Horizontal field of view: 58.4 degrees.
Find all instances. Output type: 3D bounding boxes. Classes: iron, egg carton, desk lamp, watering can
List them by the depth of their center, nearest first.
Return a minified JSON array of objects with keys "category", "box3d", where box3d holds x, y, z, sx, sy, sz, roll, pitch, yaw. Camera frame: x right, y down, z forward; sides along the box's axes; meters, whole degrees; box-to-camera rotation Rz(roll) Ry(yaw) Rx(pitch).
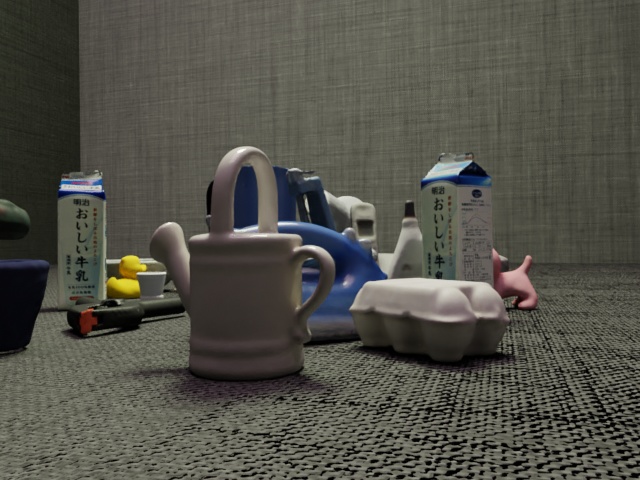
[{"category":"watering can","box3d":[-0.072,0.016,0.502,0.172,0.194,0.101,-1,0,3]},{"category":"egg carton","box3d":[0.108,0.076,0.576,0.107,0.069,0.149,-1,0,-38]},{"category":"iron","box3d":[-0.016,0.042,0.667,0.259,0.141,0.118,-1,0,-18]},{"category":"desk lamp","box3d":[0.026,0.007,1.175,0.117,0.213,0.204,-1,0,26]}]

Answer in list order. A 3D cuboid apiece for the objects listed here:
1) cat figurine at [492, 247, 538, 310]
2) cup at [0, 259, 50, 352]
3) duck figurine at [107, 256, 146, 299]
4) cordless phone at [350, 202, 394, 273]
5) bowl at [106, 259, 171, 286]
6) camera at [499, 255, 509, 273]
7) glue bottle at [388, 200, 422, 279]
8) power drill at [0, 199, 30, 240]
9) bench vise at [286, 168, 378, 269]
[{"category":"cat figurine","box3d":[0.281,0.051,0.920,0.127,0.118,0.067,-1,0,3]},{"category":"cup","box3d":[-0.346,0.069,0.597,0.118,0.095,0.091,-1,0,-7]},{"category":"duck figurine","box3d":[-0.394,0.076,1.175,0.077,0.086,0.105,-1,0,25]},{"category":"cordless phone","box3d":[0.120,0.020,1.104,0.148,0.185,0.094,-1,0,-23]},{"category":"bowl","box3d":[-0.406,0.082,1.307,0.167,0.075,0.167,-1,0,0]},{"category":"camera","box3d":[0.293,0.060,1.169,0.144,0.101,0.136,-1,0,-43]},{"category":"glue bottle","box3d":[0.141,0.025,0.883,0.078,0.173,0.037,-1,0,-4]},{"category":"power drill","box3d":[-0.538,0.015,0.834,0.075,0.208,0.230,-1,0,28]},{"category":"bench vise","box3d":[-0.002,0.003,0.891,0.121,0.220,0.208,-1,0,32]}]
